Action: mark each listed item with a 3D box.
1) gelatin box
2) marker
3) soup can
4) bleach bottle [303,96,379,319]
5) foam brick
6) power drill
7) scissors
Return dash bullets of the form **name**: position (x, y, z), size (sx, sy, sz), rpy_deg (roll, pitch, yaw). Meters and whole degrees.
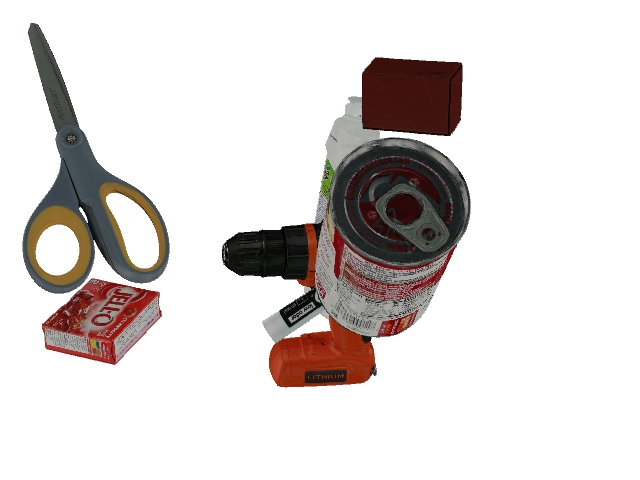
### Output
- **gelatin box**: position (-0.197, 0.071, 0.970), size (0.073, 0.030, 0.089), rpy_deg (10, 31, 19)
- **marker**: position (0.012, 0.034, 0.782), size (0.121, 0.020, 0.020), rpy_deg (-34, -1, 2)
- **soup can**: position (0.033, 0.002, 0.547), size (0.068, 0.068, 0.102), rpy_deg (0, -25, -5)
- **bleach bottle**: position (0.033, -0.039, 1.242), size (0.068, 0.251, 0.103), rpy_deg (-1, 21, -23)
- **foam brick**: position (0.078, -0.122, 0.906), size (0.078, 0.051, 0.053), rpy_deg (7, 25, 17)
- **power drill**: position (-0.005, 0.061, 1.017), size (0.184, 0.188, 0.057), rpy_deg (0, 44, -10)
- **scissors**: position (-0.170, -0.047, 0.673), size (0.096, 0.202, 0.016), rpy_deg (-31, -18, -22)
